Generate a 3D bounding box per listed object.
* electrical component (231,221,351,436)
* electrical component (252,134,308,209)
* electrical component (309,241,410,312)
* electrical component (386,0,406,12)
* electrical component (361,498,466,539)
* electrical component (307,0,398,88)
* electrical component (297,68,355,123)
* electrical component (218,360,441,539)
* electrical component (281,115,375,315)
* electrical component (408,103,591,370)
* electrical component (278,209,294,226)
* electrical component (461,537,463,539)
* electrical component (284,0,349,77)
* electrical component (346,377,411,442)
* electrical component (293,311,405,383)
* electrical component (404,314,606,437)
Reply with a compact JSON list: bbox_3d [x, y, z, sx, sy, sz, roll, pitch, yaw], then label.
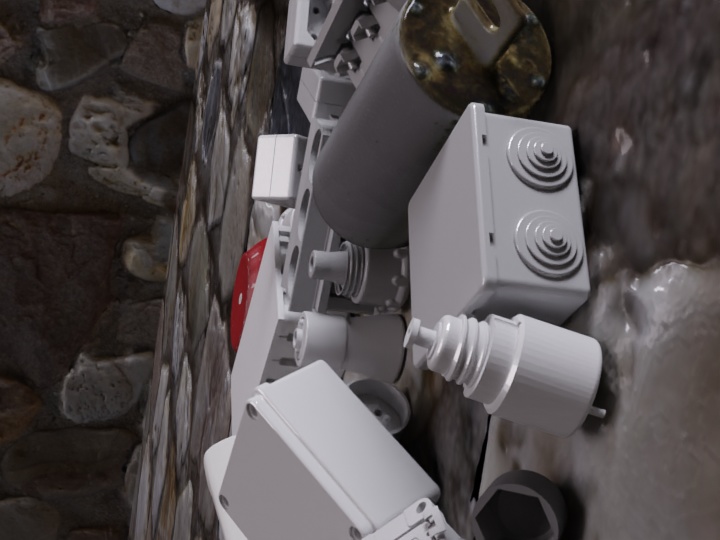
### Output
[{"bbox_3d":[-0.057,0.068,0.864,0.105,0.060,0.186,-98,21,-46],"label":"electrical component"},{"bbox_3d":[-0.022,-0.068,0.783,0.076,0.083,0.047,3,86,38],"label":"electrical component"},{"bbox_3d":[0.000,0.000,0.666,0.048,0.062,0.048,-173,90,-76],"label":"electrical component"},{"bbox_3d":[0.032,-0.170,0.533,0.096,0.062,0.061,-46,-2,-22],"label":"electrical component"},{"bbox_3d":[0.032,0.134,0.450,0.081,0.063,0.042,-36,28,8],"label":"electrical component"},{"bbox_3d":[0.024,-0.149,0.628,0.063,0.079,0.121,63,158,9],"label":"electrical component"},{"bbox_3d":[-0.014,-0.153,0.826,0.083,0.047,0.075,-116,36,-65],"label":"electrical component"},{"bbox_3d":[-0.021,0.127,0.608,0.108,0.056,0.108,46,138,25],"label":"electrical component"},{"bbox_3d":[-0.009,-0.033,0.718,0.078,0.063,0.121,-117,36,-65],"label":"electrical component"},{"bbox_3d":[0.058,-0.010,0.469,0.099,0.048,0.099,121,153,-59],"label":"electrical component"},{"bbox_3d":[-0.037,-0.038,0.871,0.062,0.048,0.048,144,131,-62],"label":"electrical component"},{"bbox_3d":[0.034,0.152,0.509,0.040,0.040,0.046,-101,28,-51],"label":"electrical component"},{"bbox_3d":[-0.010,-0.156,0.738,0.076,0.083,0.047,151,124,-73],"label":"electrical component"},{"bbox_3d":[-0.001,0.108,0.659,0.043,0.043,0.081,-97,20,-44],"label":"electrical component"},{"bbox_3d":[-0.009,0.046,0.673,0.044,0.065,0.044,-173,90,-76],"label":"electrical component"},{"bbox_3d":[0.055,0.036,0.412,0.040,0.078,0.040,-162,90,-85],"label":"electrical component"}]
